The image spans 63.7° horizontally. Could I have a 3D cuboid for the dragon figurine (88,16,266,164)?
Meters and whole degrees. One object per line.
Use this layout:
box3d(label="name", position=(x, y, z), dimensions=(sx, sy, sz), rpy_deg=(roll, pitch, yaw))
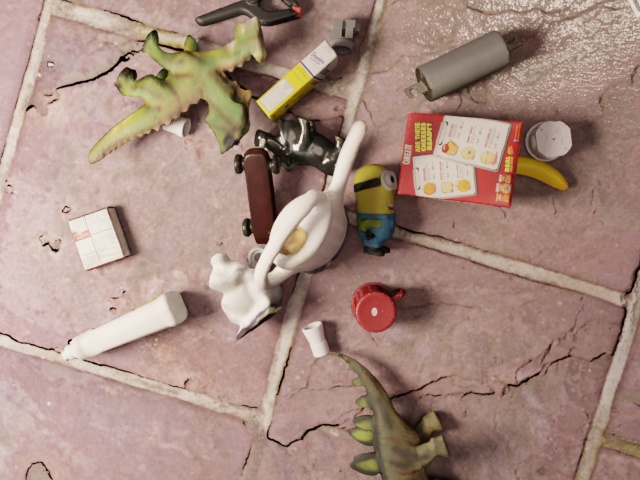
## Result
box3d(label="dragon figurine", position=(-0.249, -0.260, 0.987), dimensions=(0.244, 0.409, 0.122), rpy_deg=(35, 3, 11))

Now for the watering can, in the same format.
box3d(label="watering can", position=(0.003, -0.048, 0.960), dimensions=(0.105, 0.347, 0.223), rpy_deg=(36, 3, 17))

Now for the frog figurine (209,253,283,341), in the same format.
box3d(label="frog figurine", position=(-0.154, 0.095, 1.020), dimensions=(0.124, 0.161, 0.135), rpy_deg=(-26, -15, -42))
